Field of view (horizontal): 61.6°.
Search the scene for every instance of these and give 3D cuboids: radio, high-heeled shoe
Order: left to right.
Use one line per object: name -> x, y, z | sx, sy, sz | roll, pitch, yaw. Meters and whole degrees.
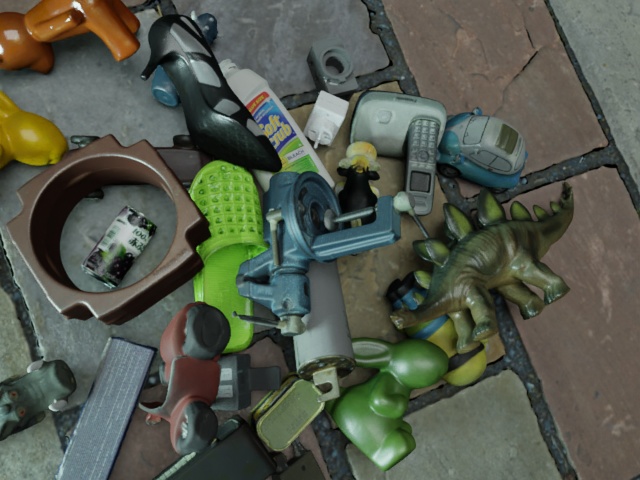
radio -> -0.169, 0.316, 0.663 | 0.229, 0.131, 0.073 | -34, 88, -15
high-heeled shoe -> -0.139, -0.206, 0.755 | 0.248, 0.086, 0.145 | 37, 48, -20

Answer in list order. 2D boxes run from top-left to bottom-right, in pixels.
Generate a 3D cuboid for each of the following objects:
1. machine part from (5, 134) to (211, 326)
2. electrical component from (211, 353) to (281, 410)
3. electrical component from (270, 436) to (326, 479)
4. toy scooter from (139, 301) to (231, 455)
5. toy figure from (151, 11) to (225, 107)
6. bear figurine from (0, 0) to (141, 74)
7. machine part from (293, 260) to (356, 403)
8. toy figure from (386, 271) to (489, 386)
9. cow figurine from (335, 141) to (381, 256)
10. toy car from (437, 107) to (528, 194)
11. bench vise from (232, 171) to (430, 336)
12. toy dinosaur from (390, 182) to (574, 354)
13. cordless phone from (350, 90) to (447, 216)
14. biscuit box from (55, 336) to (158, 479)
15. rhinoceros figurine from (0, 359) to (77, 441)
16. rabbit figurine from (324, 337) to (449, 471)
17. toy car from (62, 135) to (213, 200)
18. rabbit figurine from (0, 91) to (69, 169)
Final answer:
machine part -> -0.255, -0.011, 0.669 | 0.201, 0.087, 0.201 | -36, 79, -13
electrical component -> -0.115, 0.190, 0.719 | 0.119, 0.047, 0.074 | -3, 81, 16
electrical component -> -0.040, 0.328, 0.736 | 0.078, 0.045, 0.102 | -32, 91, -44
toy scooter -> -0.176, 0.173, 0.674 | 0.075, 0.135, 0.184 | 21, 56, -37
toy figure -> -0.200, -0.274, 0.804 | 0.058, 0.064, 0.154 | 12, 69, 28
bear figurine -> -0.368, -0.282, 0.752 | 0.196, 0.120, 0.131 | -33, 133, 9
machine part -> -0.002, 0.100, 0.731 | 0.079, 0.079, 0.243 | 0, 49, -12
toy figure -> 0.170, 0.134, 0.797 | 0.180, 0.082, 0.089 | 46, 70, -3
cow figurine -> 0.053, -0.063, 0.780 | 0.068, 0.098, 0.167 | 2, 93, 6
toy car -> 0.268, -0.144, 0.859 | 0.162, 0.103, 0.109 | 26, 76, -4
bench vise -> 0.004, 0.002, 0.665 | 0.128, 0.241, 0.224 | 40, 44, -46
toy dinosaur -> 0.267, 0.022, 0.792 | 0.471, 0.105, 0.198 | -19, 69, -33
cordless phone -> 0.116, -0.131, 0.835 | 0.147, 0.089, 0.184 | 6, 83, -11
biscuit box -> -0.275, 0.229, 0.693 | 0.063, 0.059, 0.202 | 20, 76, -9
rhinoceros figurine -> -0.388, 0.205, 0.648 | 0.190, 0.112, 0.073 | -28, 84, -7
rabbit figurine -> 0.098, 0.201, 0.753 | 0.159, 0.121, 0.170 | 41, 89, 20
toy car -> -0.255, -0.104, 0.762 | 0.202, 0.053, 0.089 | -4, 95, -15
rabbit figurine -> -0.433, -0.126, 0.714 | 0.173, 0.122, 0.162 | -20, 75, -29
